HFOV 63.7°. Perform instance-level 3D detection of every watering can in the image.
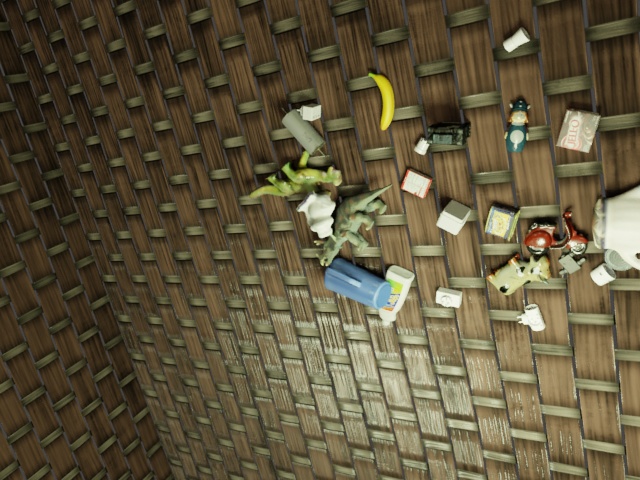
[{"bbox_3d":[0.893,-0.086,1.448,0.224,0.345,0.105,4,9,29],"label":"watering can"}]

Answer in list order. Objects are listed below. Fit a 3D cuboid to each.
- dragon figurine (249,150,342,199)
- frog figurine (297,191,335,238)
[{"bbox_3d":[-0.076,-0.188,1.982,0.404,0.242,0.124,-33,10,37],"label":"dragon figurine"},{"bbox_3d":[0.006,-0.095,1.892,0.135,0.160,0.124,-43,-8,25],"label":"frog figurine"}]
